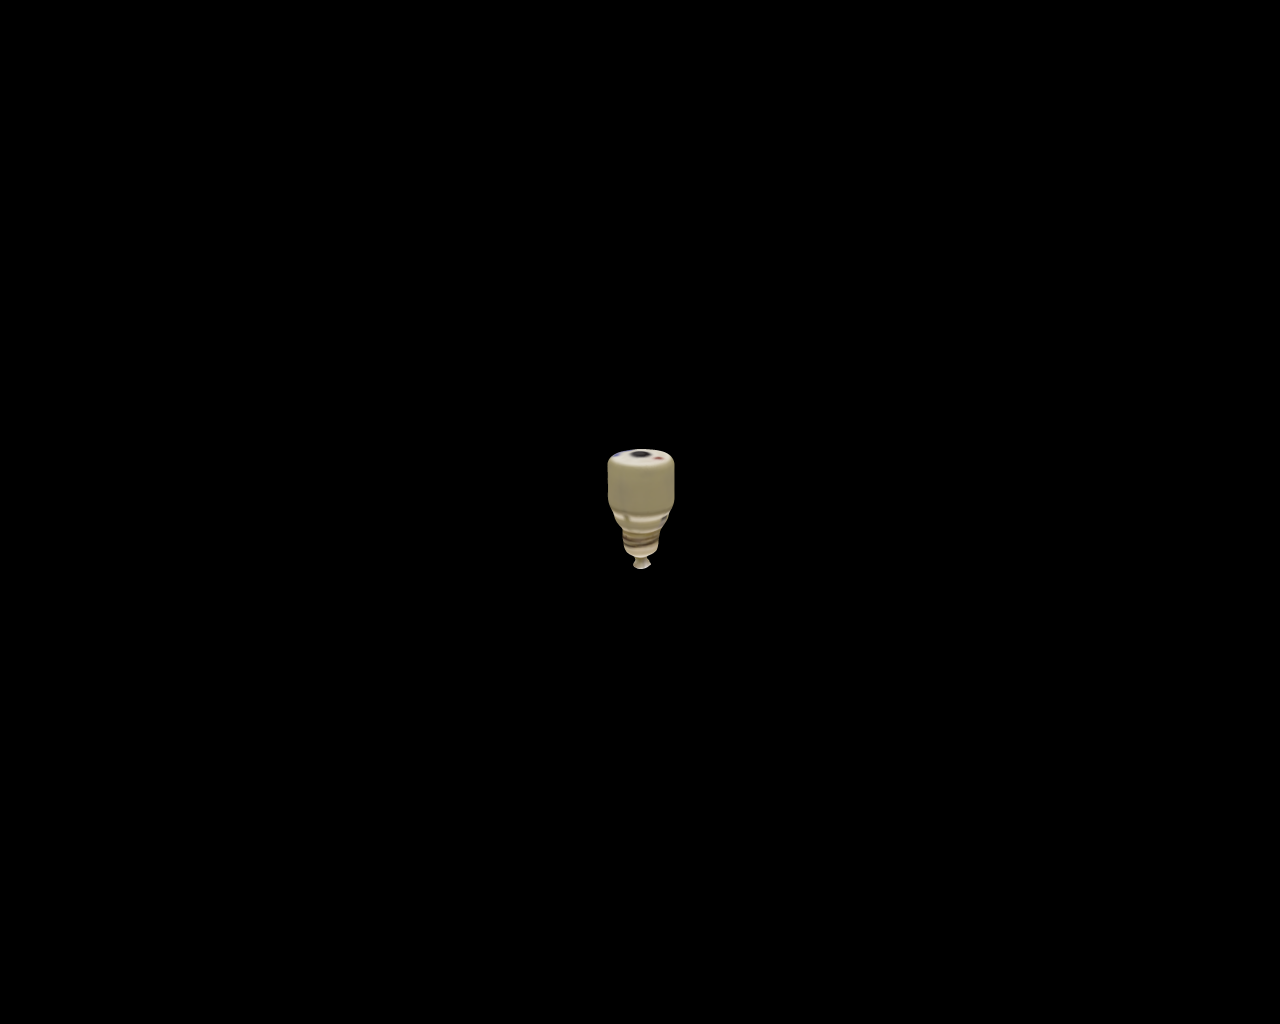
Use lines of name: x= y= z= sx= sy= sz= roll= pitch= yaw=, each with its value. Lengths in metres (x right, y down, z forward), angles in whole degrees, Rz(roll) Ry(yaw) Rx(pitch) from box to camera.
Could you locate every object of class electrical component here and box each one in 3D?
electrical component: x=0.001 y=-0.003 z=0.650 sx=0.040 sy=0.078 sz=0.040 roll=0 pitch=20 yaw=0
